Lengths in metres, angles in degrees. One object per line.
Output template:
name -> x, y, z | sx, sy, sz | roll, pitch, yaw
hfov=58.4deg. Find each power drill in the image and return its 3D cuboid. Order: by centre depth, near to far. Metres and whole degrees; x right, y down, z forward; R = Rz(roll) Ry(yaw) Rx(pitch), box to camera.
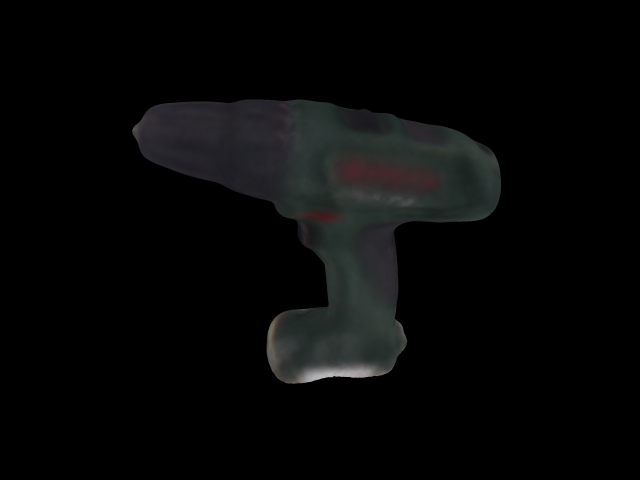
power drill -> 0.004, 0.001, 0.400 | 0.229, 0.208, 0.075 | -5, 35, -7
